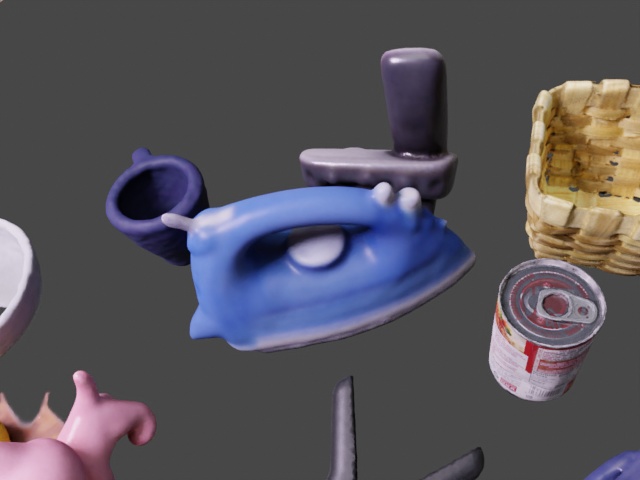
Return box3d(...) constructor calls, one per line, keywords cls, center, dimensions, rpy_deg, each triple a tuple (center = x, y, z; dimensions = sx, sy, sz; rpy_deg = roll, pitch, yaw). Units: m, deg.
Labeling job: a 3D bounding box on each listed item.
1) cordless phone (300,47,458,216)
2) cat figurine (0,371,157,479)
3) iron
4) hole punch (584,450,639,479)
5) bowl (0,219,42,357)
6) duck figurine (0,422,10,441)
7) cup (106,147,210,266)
box3d(cls="cordless phone", center=(0.050, -0.098, 0.514), dimensions=(0.147, 0.185, 0.094), rpy_deg=(2, 54, 13))
box3d(cls="cat figurine", center=(-0.187, 0.159, 0.414), dimensions=(0.067, 0.118, 0.128), rpy_deg=(6, 55, 16))
box3d(cls="iron", center=(0.004, 0.002, 0.477), dimensions=(0.258, 0.142, 0.118), rpy_deg=(-12, 53, 3))
box3d(cls="hole punch", center=(0.210, 0.175, 0.340), dimensions=(0.109, 0.091, 0.100), rpy_deg=(-31, 54, -11))
box3d(cls="bowl", center=(-0.332, 0.064, 0.541), dimensions=(0.167, 0.075, 0.167), rpy_deg=(-5, 53, 7))
box3d(cls="duck figurine", center=(-0.309, 0.174, 0.448), dimensions=(0.105, 0.086, 0.077), rpy_deg=(-33, 55, -13))
box3d(cls="cup", center=(-0.149, -0.028, 0.559), dimensions=(0.092, 0.095, 0.117), rpy_deg=(-26, 53, -8))
